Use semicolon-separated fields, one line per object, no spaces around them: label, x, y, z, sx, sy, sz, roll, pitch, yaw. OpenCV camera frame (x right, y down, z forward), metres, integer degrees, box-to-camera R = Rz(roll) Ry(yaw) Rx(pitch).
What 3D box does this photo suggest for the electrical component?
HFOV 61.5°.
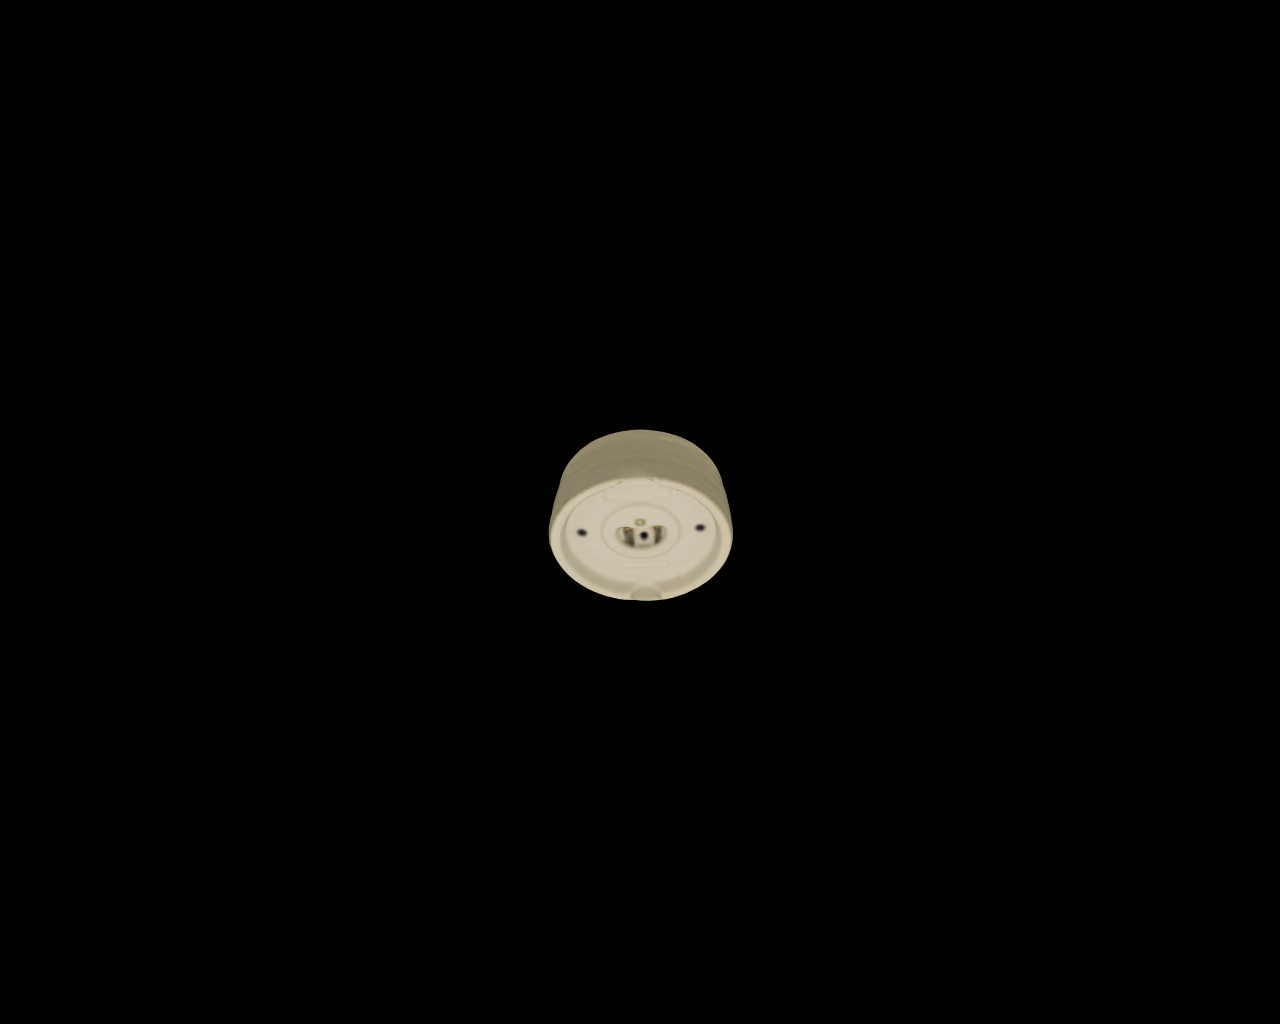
electrical component;0.001;-0.003;0.650;0.108;0.108;0.060;0;45;0
